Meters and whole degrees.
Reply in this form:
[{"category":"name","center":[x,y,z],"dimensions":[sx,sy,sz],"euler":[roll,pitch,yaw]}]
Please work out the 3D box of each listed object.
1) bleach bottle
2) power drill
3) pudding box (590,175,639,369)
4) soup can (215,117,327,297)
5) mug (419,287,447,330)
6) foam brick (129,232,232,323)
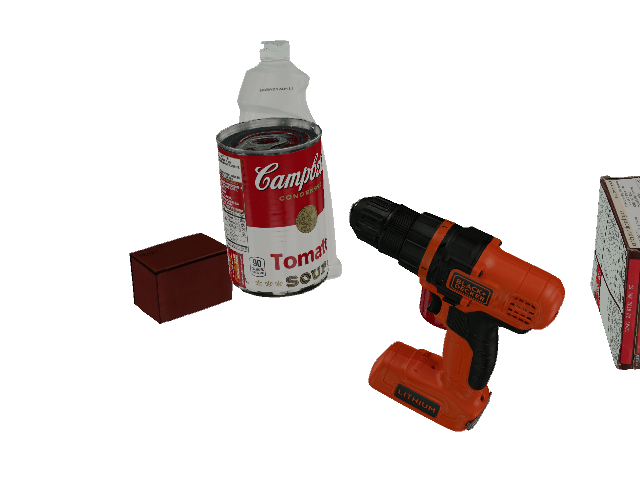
[{"category":"bleach bottle","center":[-0.034,-0.082,1.121],"dimensions":[0.102,0.251,0.068],"euler":[-7,14,-18]},{"category":"power drill","center":[0.094,0.063,0.895],"dimensions":[0.184,0.188,0.057],"euler":[28,46,17]},{"category":"pudding box","center":[0.208,0.018,0.706],"dimensions":[0.039,0.090,0.113],"euler":[-1,28,4]},{"category":"soup can","center":[-0.031,-0.022,0.700],"dimensions":[0.068,0.102,0.068],"euler":[-3,23,1]},{"category":"mug","center":[0.169,0.052,1.206],"dimensions":[0.117,0.081,0.093],"euler":[7,24,4]},{"category":"foam brick","center":[-0.125,0.032,0.961],"dimensions":[0.078,0.051,0.053],"euler":[-18,28,-32]}]
